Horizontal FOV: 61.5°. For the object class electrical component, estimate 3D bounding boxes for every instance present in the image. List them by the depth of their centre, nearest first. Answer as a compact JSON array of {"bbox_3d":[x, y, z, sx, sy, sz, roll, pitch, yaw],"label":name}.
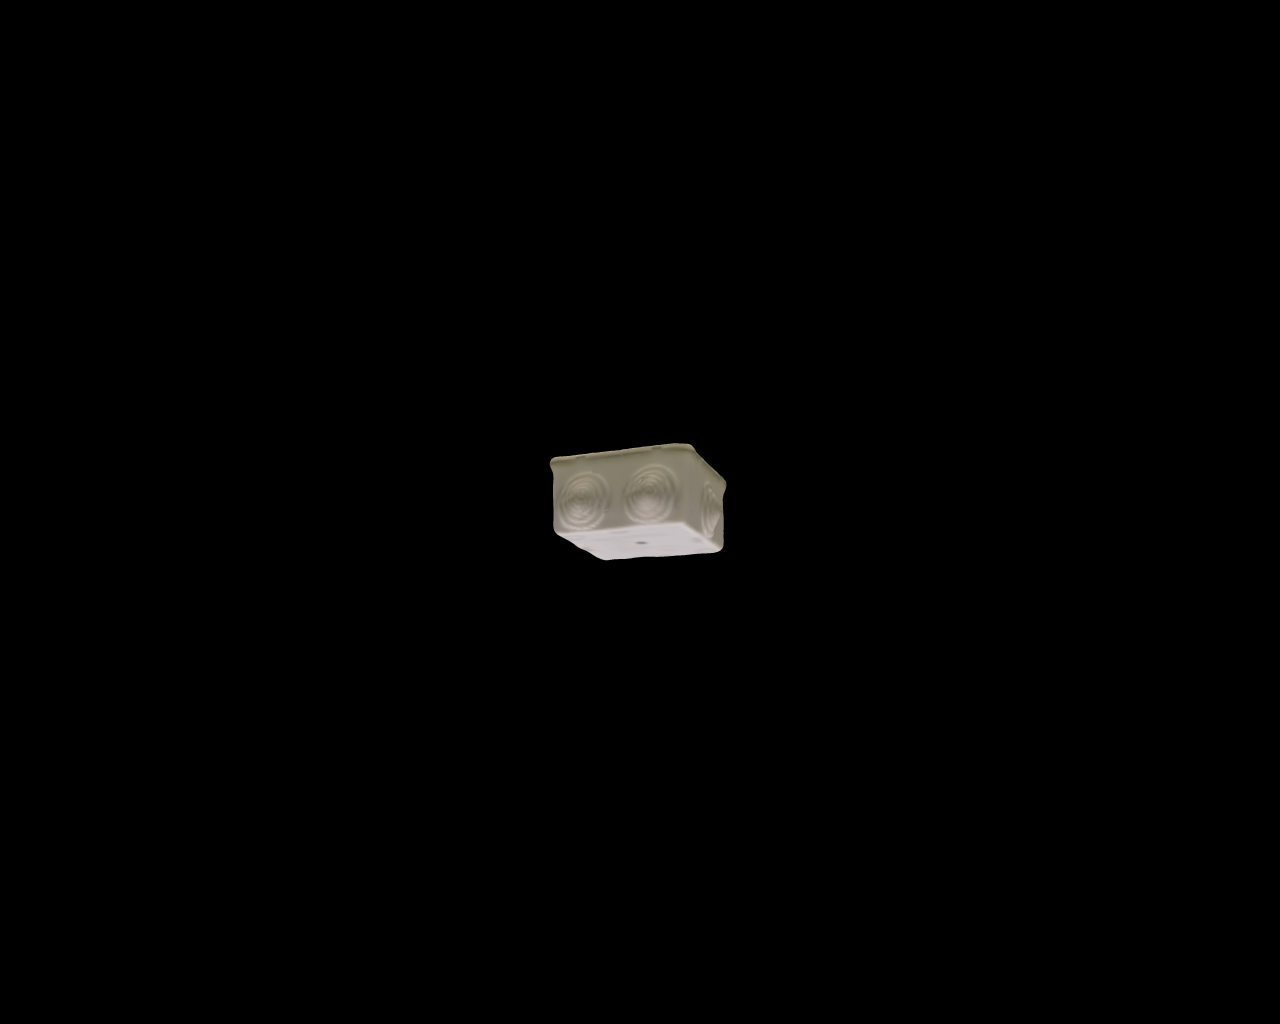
[{"bbox_3d":[0.001,-0.003,0.650,0.100,0.048,0.099,-5,-15,18],"label":"electrical component"}]
